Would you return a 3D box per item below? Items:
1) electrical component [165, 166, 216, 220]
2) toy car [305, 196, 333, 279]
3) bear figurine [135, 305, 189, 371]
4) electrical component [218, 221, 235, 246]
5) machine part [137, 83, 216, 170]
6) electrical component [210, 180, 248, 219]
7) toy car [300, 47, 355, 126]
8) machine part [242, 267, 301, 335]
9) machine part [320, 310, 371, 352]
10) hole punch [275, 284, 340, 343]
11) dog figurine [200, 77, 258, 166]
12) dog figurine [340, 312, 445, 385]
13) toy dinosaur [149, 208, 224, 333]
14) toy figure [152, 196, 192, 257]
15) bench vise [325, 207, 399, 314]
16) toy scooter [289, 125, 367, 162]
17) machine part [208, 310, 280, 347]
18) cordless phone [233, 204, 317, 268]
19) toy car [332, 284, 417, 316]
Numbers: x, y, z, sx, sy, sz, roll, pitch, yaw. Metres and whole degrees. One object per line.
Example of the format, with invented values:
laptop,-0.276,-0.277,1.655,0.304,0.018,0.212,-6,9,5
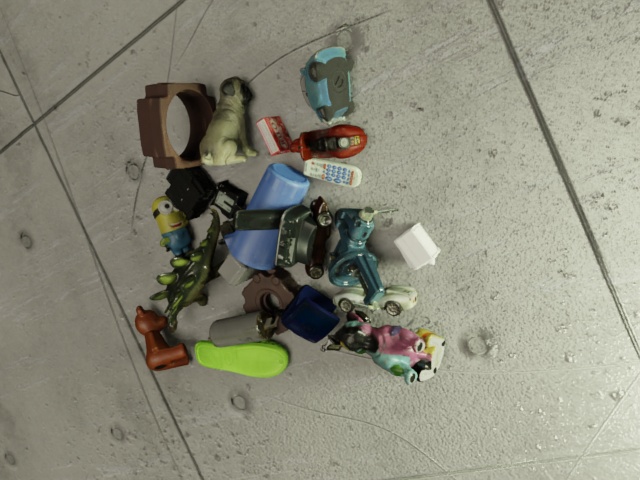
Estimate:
electrical component,-0.349,-0.138,1.425,0.134,0.058,0.115,48,122,14
toy car,-0.003,-0.004,1.273,0.053,0.089,0.202,5,114,-13
bear figurine,-0.475,0.285,1.602,0.120,0.132,0.196,103,151,-57
electrical component,-0.242,-0.020,1.431,0.094,0.021,0.063,-21,94,31
machine part,-0.343,-0.277,1.306,0.087,0.201,0.201,8,108,27
electrical component,-0.220,-0.095,1.384,0.119,0.048,0.074,30,116,16
toy car,0.009,-0.337,1.176,0.103,0.109,0.161,18,126,46
machine part,-0.122,0.160,1.402,0.180,0.056,0.179,9,110,25
machine part,0.066,0.227,1.320,0.139,0.084,0.039,-48,53,20
hole punch,-0.023,0.188,1.306,0.142,0.092,0.115,33,99,-17
dog figurine,-0.230,-0.281,1.271,0.121,0.172,0.190,2,113,15
dog figurine,0.152,0.235,1.232,0.219,0.191,0.108,17,98,39
toy dinosaur,-0.331,0.085,1.407,0.105,0.198,0.471,34,119,11
toy figure,-0.408,-0.034,1.480,0.089,0.082,0.180,-11,101,28
bench vise,0.093,0.048,1.196,0.223,0.129,0.241,-54,41,35
toy scooter,0.006,-0.211,1.185,0.184,0.135,0.075,-1,102,26
machine part,-0.203,0.232,1.393,0.243,0.079,0.079,-14,97,33
cordless phone,-0.108,-0.007,1.220,0.089,0.184,0.146,-120,35,-54
toy car,0.126,0.135,1.257,0.202,0.073,0.056,1,108,27
